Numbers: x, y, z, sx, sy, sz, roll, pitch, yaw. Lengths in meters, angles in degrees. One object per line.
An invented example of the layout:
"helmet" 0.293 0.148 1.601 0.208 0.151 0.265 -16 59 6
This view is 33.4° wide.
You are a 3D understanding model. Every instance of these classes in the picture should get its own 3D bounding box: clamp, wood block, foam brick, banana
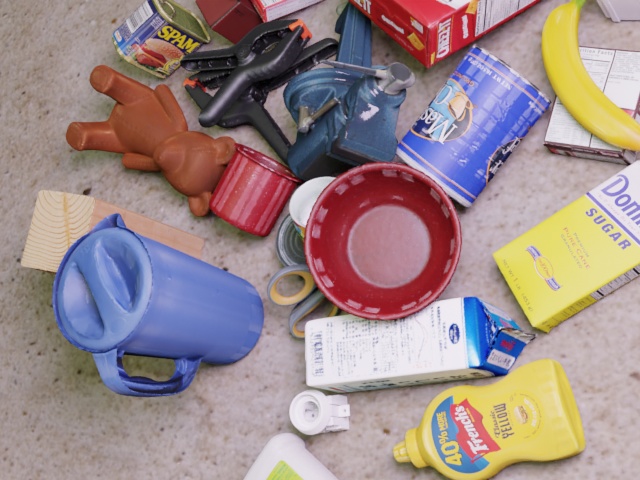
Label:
"clamp" -0.094 -0.220 1.295 0.171 0.039 0.120 -34 58 3
"wood block" -0.238 0.013 1.262 0.090 0.205 0.091 8 81 31
"foam brick" -0.106 -0.283 1.335 0.053 0.078 0.051 -39 60 16
"banana" 0.264 -0.164 1.063 0.070 0.037 0.198 -27 63 26
"clamp" -0.075 -0.188 1.316 0.210 0.036 0.164 20 83 33

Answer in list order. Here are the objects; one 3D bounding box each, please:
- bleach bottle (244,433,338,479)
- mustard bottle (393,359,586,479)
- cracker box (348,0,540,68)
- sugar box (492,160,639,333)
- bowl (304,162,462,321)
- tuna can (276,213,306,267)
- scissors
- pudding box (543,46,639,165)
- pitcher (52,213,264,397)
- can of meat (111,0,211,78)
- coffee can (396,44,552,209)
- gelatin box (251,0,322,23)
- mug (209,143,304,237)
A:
"bleach bottle" 0.027 0.316 1.115 0.251 0.068 0.102 35 96 30
"mustard bottle" 0.160 0.190 1.068 0.192 0.058 0.096 -22 73 25
"cracker box" 0.146 -0.295 1.138 0.213 0.072 0.164 -33 58 -17
"sugar box" 0.270 0.007 1.058 0.176 0.048 0.093 -36 62 19
"bowl" 0.067 0.004 1.099 0.162 0.055 0.162 -1 83 12
"tuna can" -0.008 0.002 1.230 0.086 0.033 0.086 -8 74 29
"scissors" 0.020 0.022 1.187 0.202 0.096 0.016 -52 20 11
"pudding box" 0.287 -0.139 1.090 0.090 0.039 0.113 13 82 34
"pitcher" -0.167 0.083 1.179 0.145 0.242 0.149 39 98 32
"can of meat" -0.206 -0.262 1.375 0.084 0.102 0.057 -38 61 19
"coffee can" 0.159 -0.119 1.121 0.103 0.102 0.140 42 100 31
"gelatin box" -0.045 -0.314 1.314 0.089 0.030 0.073 -25 62 -10
"mug" -0.082 -0.061 1.266 0.081 0.093 0.117 -61 26 9
